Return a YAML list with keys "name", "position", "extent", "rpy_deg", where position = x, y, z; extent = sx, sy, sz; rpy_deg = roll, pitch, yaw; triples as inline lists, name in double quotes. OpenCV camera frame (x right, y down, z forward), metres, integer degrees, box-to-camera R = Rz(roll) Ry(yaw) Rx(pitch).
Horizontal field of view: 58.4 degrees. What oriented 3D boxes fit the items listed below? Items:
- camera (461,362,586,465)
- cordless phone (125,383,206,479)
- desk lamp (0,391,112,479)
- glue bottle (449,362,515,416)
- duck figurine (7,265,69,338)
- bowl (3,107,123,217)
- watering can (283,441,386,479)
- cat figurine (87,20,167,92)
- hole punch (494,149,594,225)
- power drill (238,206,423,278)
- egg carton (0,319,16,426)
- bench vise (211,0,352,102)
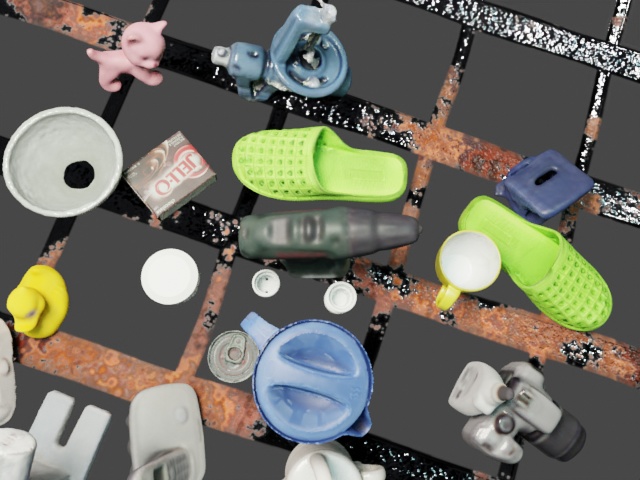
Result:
- name: "camera"
  position: [0.299, 0.264, 0.811]
  extent: [0.137, 0.101, 0.143]
  rpy_deg: [37, 79, 4]
- name: "cordless phone"
  position: [-0.208, 0.264, 0.734]
  extent: [0.094, 0.185, 0.147]
  rpy_deg: [-11, 80, -6]
- name: "desk lamp"
  position: [-0.373, 0.302, 0.701]
  extent: [0.118, 0.213, 0.203]
  rpy_deg: [20, 78, 1]
- name: "glue bottle"
  position: [0.226, 0.206, 0.781]
  extent: [0.037, 0.173, 0.078]
  rpy_deg: [33, 79, 3]
- name: "duck figurine"
  position: [-0.405, 0.085, 0.806]
  extent: [0.077, 0.086, 0.104]
  rpy_deg: [2, 79, -3]
- name: "bowl"
  position: [-0.369, -0.107, 0.851]
  extent: [0.167, 0.074, 0.167]
  rpy_deg: [1, 79, -4]
- name: "watering can"
  position: [-0.002, 0.322, 0.732]
  extent: [0.173, 0.194, 0.101]
  rpy_deg: [-33, 83, -9]
- name: "cat figurine"
  position: [-0.287, -0.286, 0.869]
  extent: [0.128, 0.117, 0.067]
  rpy_deg: [-12, 80, -6]
- name: "hole punch"
  position: [0.345, -0.084, 0.886]
  extent: [0.109, 0.091, 0.101]
  rpy_deg: [-34, 83, -9]
- name: "power drill"
  position: [0.007, 0.003, 0.787]
  extent: [0.229, 0.208, 0.075]
  rpy_deg: [-1, 79, -4]
- name: "egg carton"
  position: [-0.477, 0.186, 0.790]
  extent: [0.107, 0.069, 0.150]
  rpy_deg: [-11, 80, -6]
- name: "bench vise"
  position: [-0.049, -0.263, 0.829]
  extent: [0.207, 0.219, 0.121]
  rpy_deg: [-16, 80, -6]
